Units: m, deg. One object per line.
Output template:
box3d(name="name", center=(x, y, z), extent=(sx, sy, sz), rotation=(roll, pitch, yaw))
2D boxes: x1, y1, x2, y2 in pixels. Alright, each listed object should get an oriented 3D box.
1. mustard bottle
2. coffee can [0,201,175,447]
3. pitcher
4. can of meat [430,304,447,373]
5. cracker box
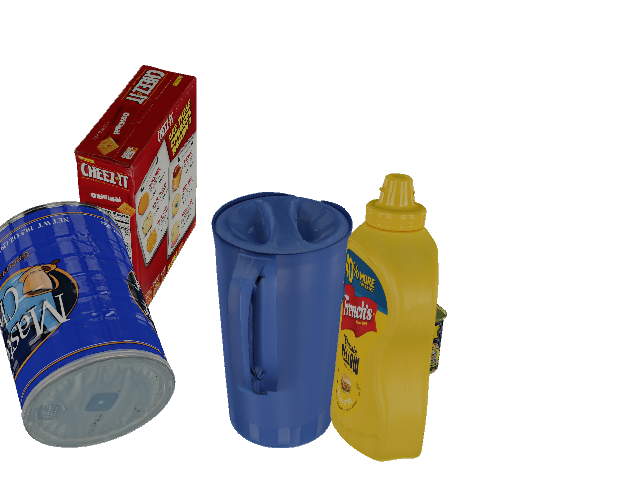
box3d(name="mustard bottle", center=(0.046, 0.048, 0.741), extent=(0.058, 0.192, 0.096), rotation=(-1, 18, -18))
box3d(name="coffee can", center=(-0.171, 0.058, 0.747), extent=(0.102, 0.140, 0.103), rotation=(-18, -36, -13))
box3d(name="pitcher", center=(-0.043, 0.087, 1.052), extent=(0.149, 0.243, 0.145), rotation=(-12, 30, -24))
box3d(name="can of meat", center=(0.105, 0.129, 1.344), extent=(0.101, 0.084, 0.058), rotation=(-12, 30, -29))
box3d(name="cracker box", center=(-0.191, -0.052, 1.135), extent=(0.072, 0.214, 0.164), rotation=(14, 44, 10))
